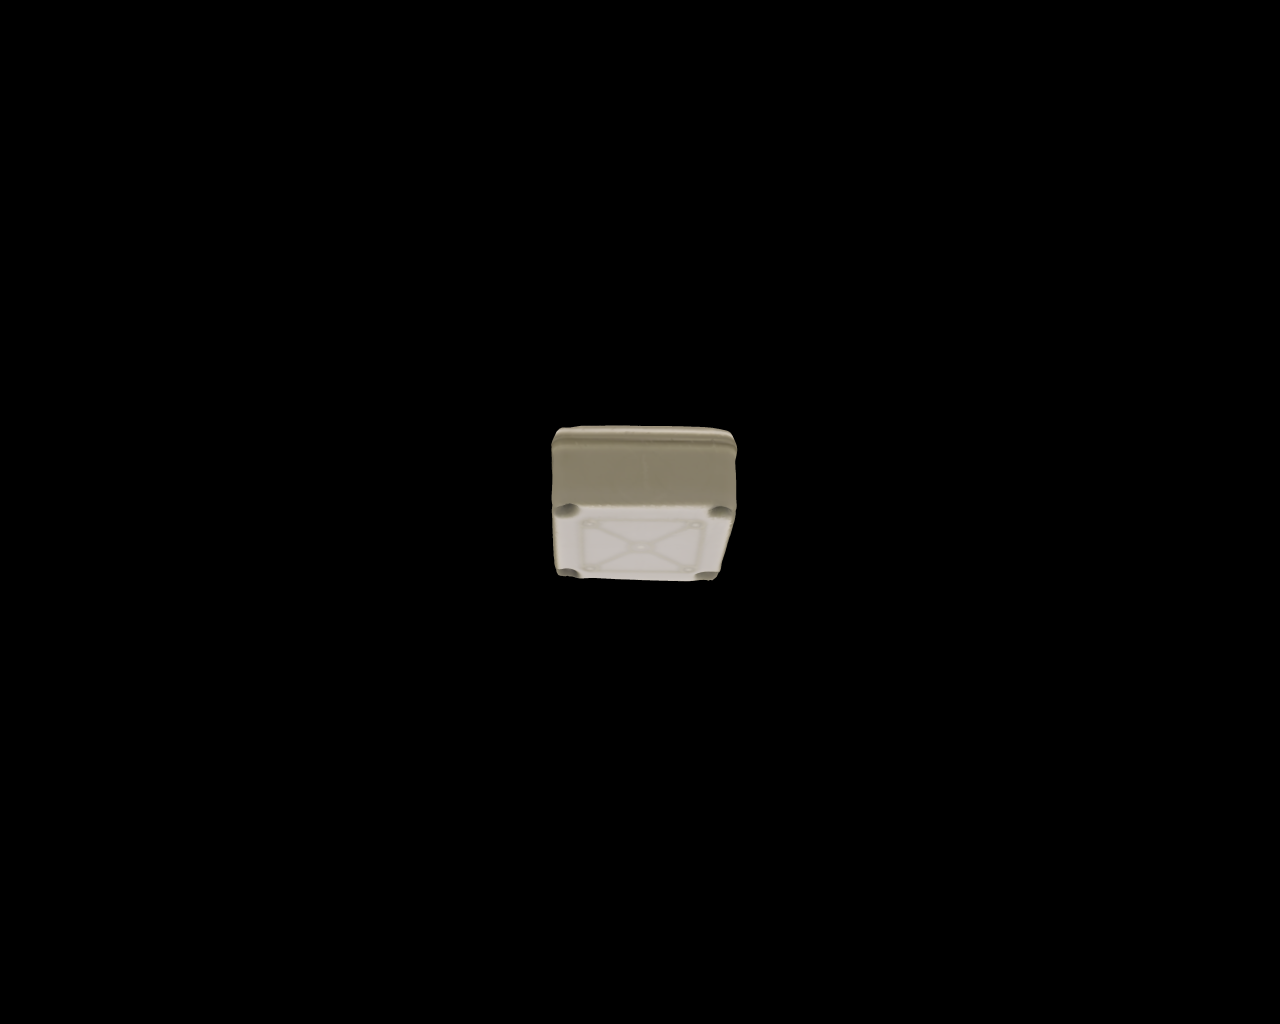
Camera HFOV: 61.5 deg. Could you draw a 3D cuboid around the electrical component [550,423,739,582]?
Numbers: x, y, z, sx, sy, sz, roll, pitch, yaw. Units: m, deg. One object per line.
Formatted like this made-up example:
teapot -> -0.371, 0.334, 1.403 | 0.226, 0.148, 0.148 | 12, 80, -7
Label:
electrical component -> 0.001, -0.003, 0.650 | 0.109, 0.056, 0.108 | 1, -28, -2
